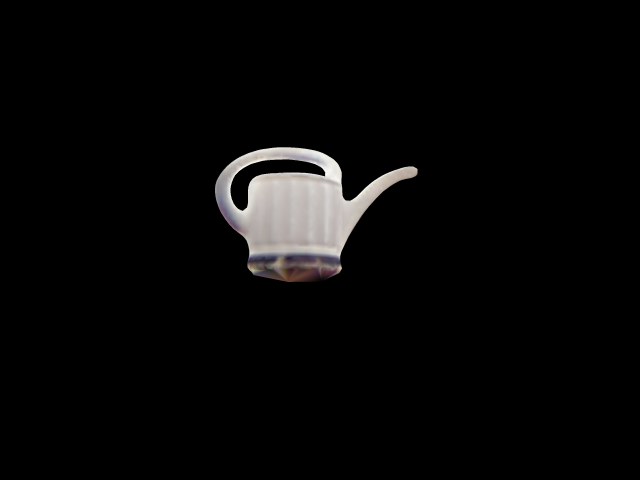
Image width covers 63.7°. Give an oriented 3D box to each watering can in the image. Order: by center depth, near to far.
[{"bbox_3d":[0.003,-0.043,0.850,0.348,0.226,0.103,2,-11,-11],"label":"watering can"}]
